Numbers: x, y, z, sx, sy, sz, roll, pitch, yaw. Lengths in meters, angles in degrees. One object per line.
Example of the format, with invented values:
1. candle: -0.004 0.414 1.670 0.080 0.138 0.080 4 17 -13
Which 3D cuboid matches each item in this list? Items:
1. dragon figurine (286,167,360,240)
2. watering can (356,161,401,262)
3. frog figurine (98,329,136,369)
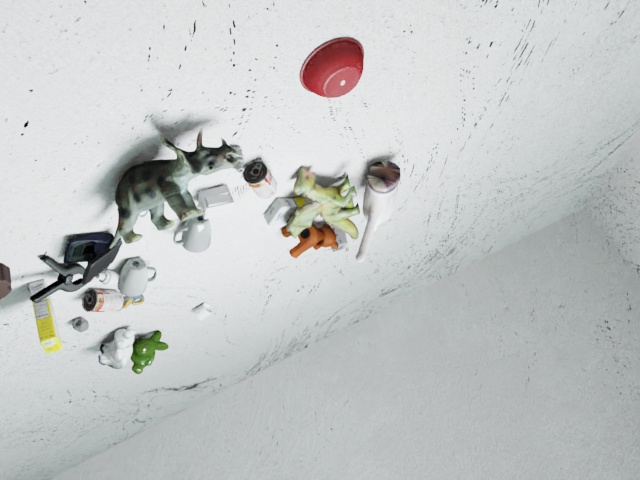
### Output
1. dragon figurine: 0.005 -0.081 1.616 0.243 0.125 0.400 -21 140 -7
2. watering can: 0.182 -0.108 1.637 0.104 0.356 0.219 14 134 10
3. frog figurine: -0.720 0.389 1.885 0.159 0.122 0.138 -38 -171 4
